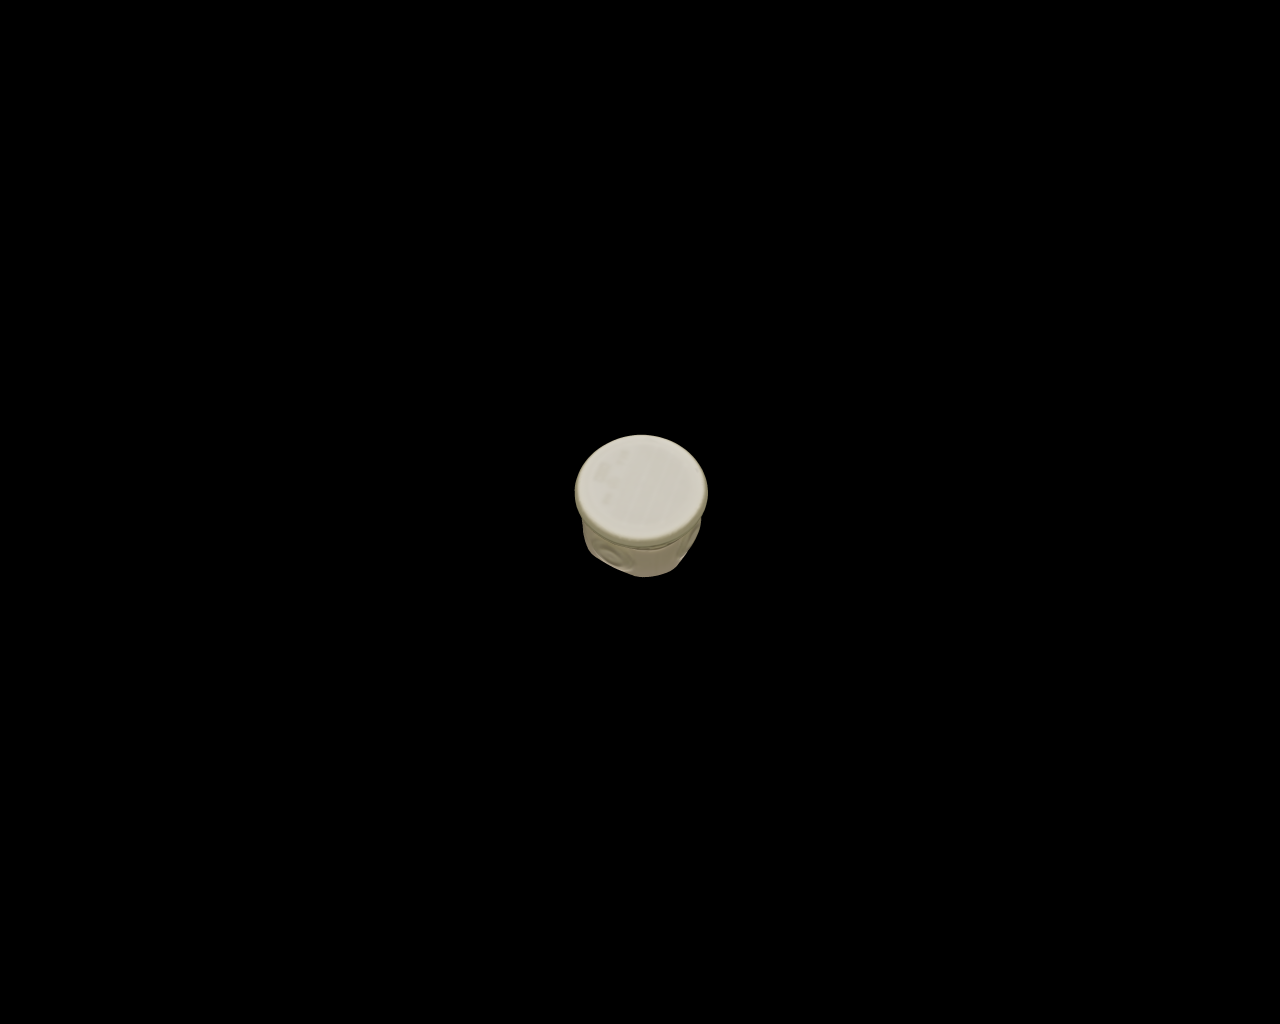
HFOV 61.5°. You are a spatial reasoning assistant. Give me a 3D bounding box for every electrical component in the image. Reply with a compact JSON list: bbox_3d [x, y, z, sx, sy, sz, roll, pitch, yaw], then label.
[{"bbox_3d":[0.001,-0.003,0.650,0.080,0.080,0.050,0,-34,0],"label":"electrical component"}]
